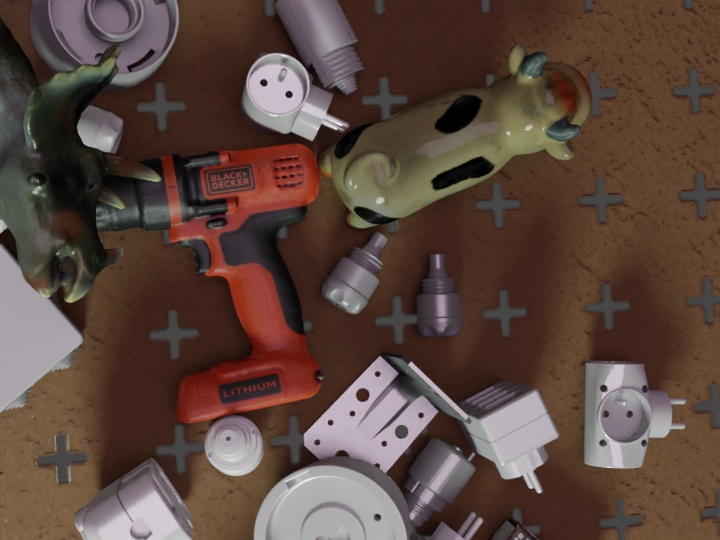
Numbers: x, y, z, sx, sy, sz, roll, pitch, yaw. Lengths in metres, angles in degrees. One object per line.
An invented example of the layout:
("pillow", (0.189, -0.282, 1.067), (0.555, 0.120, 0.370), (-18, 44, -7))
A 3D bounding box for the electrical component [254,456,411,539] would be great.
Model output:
("electrical component", (-0.015, 0.184, 0.763), (0.108, 0.060, 0.108), (1, 93, 11))

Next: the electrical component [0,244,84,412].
("electrical component", (-0.250, 0.043, 0.740), (0.100, 0.048, 0.099), (-41, 95, -8))

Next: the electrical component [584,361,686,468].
("electrical component", (0.209, 0.108, 0.814), (0.079, 0.044, 0.077), (1, 88, -9))

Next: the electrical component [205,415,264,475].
("electrical component", (-0.089, 0.122, 0.752), (0.040, 0.078, 0.040), (0, 76, -2))

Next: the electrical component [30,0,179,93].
("electrical component", (-0.180, -0.178, 0.762), (0.099, 0.064, 0.099), (0, 90, -23))

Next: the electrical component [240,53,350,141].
("electrical component", (-0.045, -0.117, 0.763), (0.079, 0.077, 0.044), (24, 85, -8))

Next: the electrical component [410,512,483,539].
("electrical component", (0.063, 0.208, 0.777), (0.047, 0.066, 0.076), (37, 83, -6))

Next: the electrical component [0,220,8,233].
("electrical component", (-0.250, -0.043, 0.734), (0.044, 0.065, 0.044), (1, 99, 6))

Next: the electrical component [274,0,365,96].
("electrical component", (-0.025, -0.165, 0.785), (0.043, 0.043, 0.081), (-28, 93, -9))

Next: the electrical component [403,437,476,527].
("electrical component", (0.051, 0.159, 0.789), (0.040, 0.040, 0.078), (37, 83, -6))

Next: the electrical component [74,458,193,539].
("electrical component", (-0.153, 0.170, 0.728), (0.059, 0.095, 0.053), (-33, 94, -9))

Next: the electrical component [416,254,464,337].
("electrical component", (0.058, 0.019, 0.798), (0.035, 0.035, 0.061), (-2, 86, -9))

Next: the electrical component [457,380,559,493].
("electrical component", (0.112, 0.126, 0.778), (0.047, 0.083, 0.075), (-26, 92, -9))

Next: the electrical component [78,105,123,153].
("electrical component", (-0.201, -0.097, 0.755), (0.062, 0.043, 0.043), (21, 85, -6))

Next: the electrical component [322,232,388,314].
("electrical component", (0.000, 0.000, 0.789), (0.035, 0.035, 0.061), (33, 81, -7))
